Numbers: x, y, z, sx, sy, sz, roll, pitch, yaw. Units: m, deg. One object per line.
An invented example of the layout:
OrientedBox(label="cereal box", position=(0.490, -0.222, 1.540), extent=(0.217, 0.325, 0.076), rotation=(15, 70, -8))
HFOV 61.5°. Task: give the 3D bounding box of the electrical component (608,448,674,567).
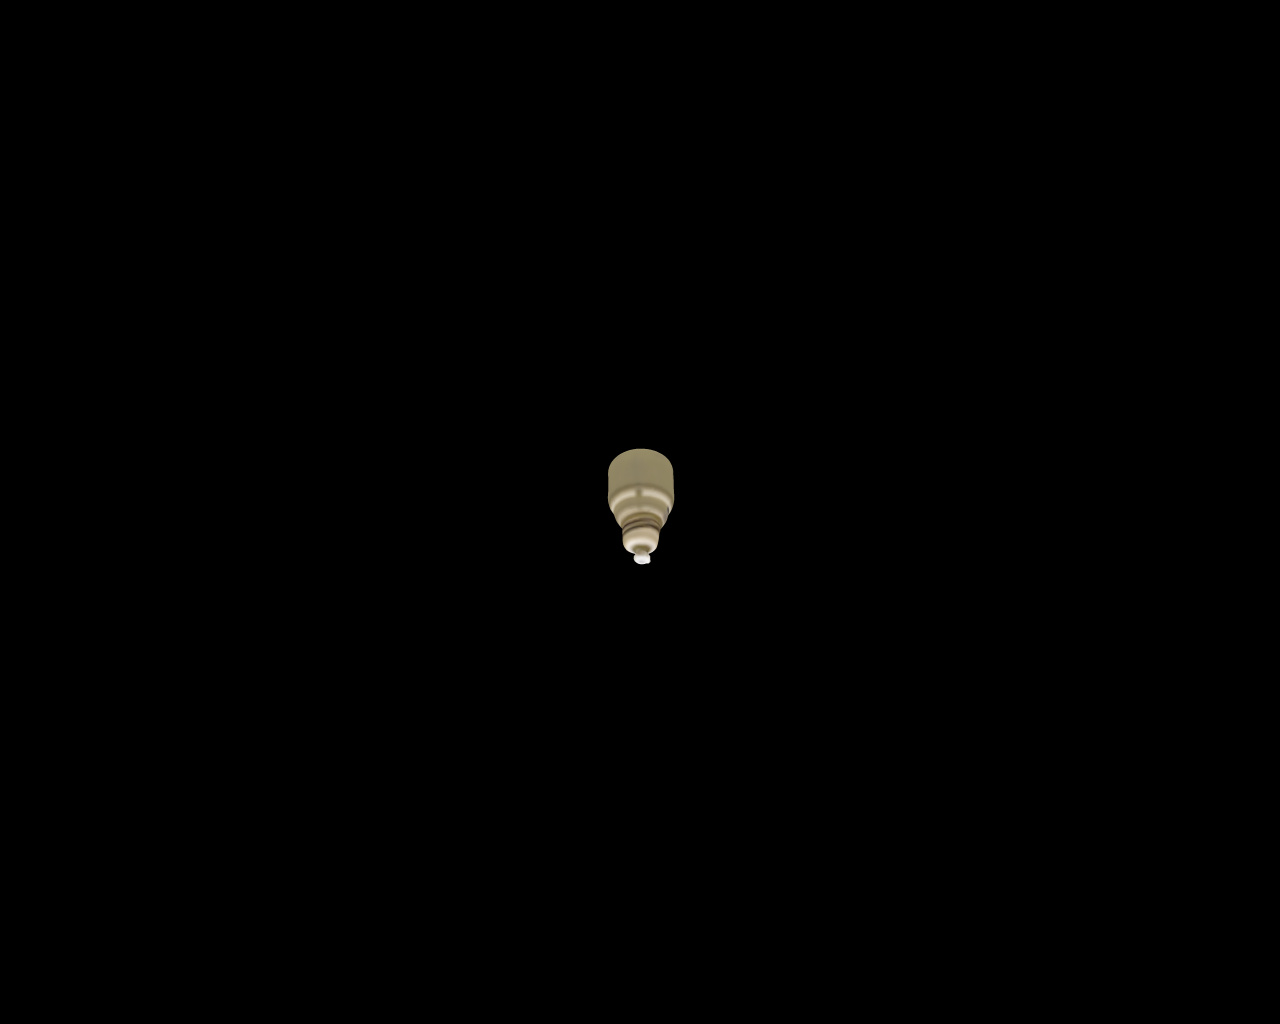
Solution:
OrientedBox(label="electrical component", position=(0.001, -0.003, 0.650), extent=(0.040, 0.078, 0.040), rotation=(0, -36, 0))
